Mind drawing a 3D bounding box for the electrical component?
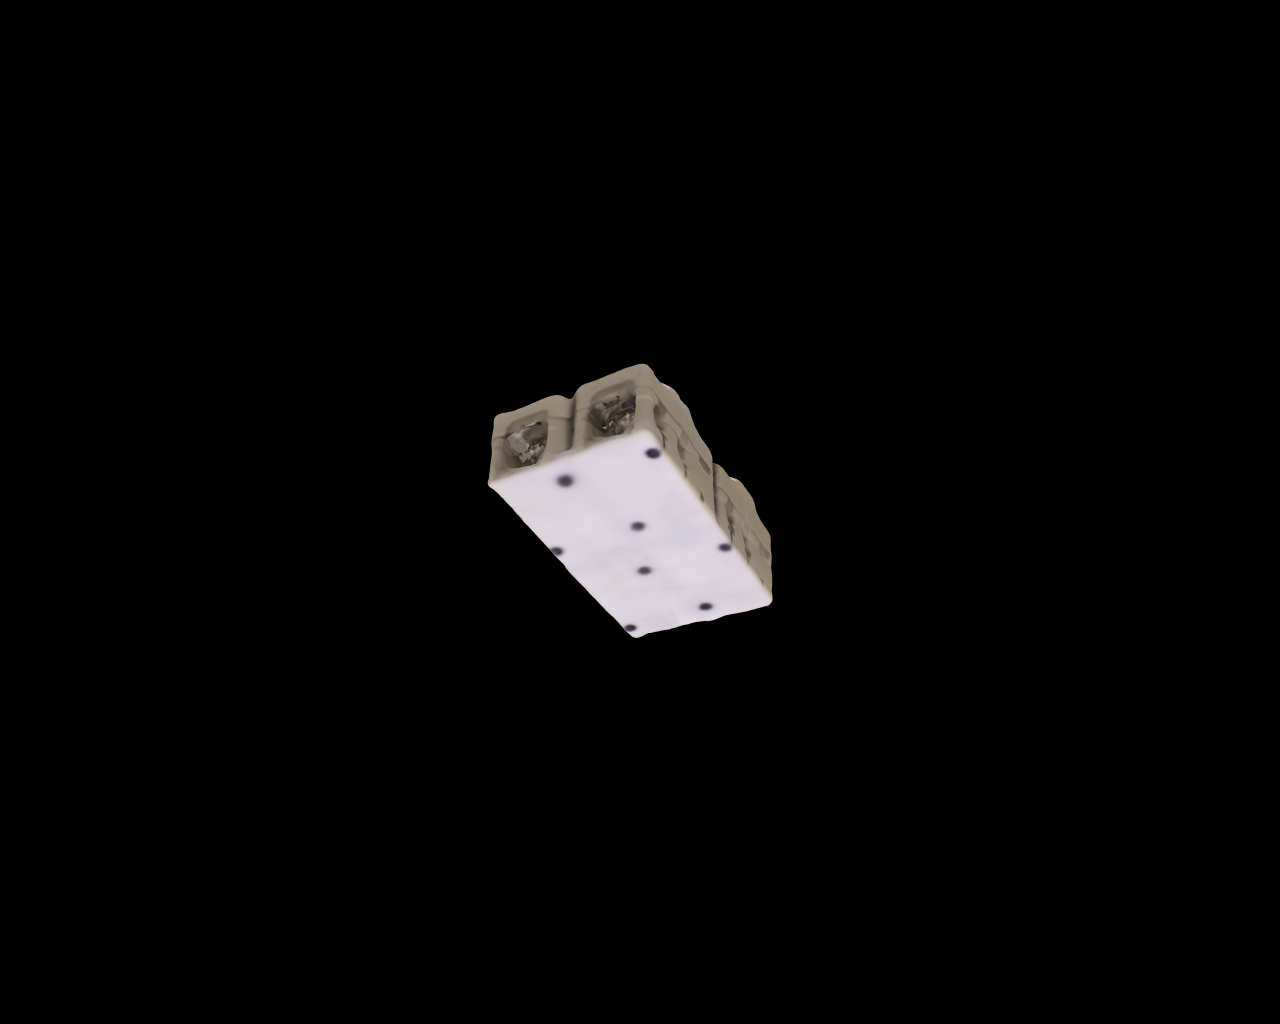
[{"bbox_3d":[0.001,-0.003,0.650,0.105,0.060,0.186,-17,-41,21],"label":"electrical component"}]
